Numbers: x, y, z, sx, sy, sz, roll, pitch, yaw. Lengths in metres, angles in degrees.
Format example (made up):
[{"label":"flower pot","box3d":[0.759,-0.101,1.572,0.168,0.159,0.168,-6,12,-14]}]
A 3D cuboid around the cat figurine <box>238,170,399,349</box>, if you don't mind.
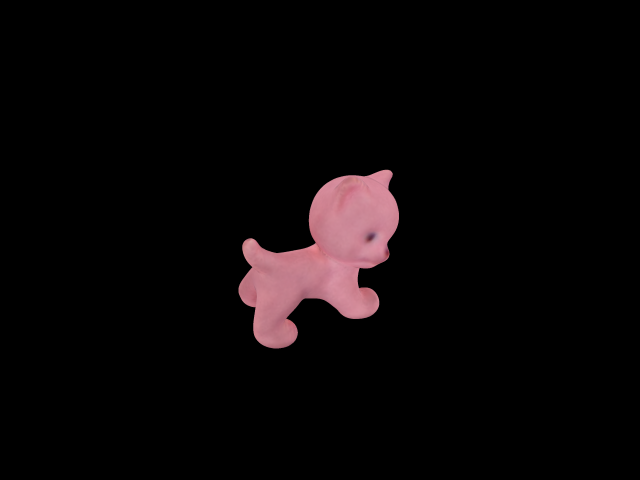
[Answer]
[{"label":"cat figurine","box3d":[0.004,0.001,0.400,0.128,0.118,0.067,-19,46,-19]}]
